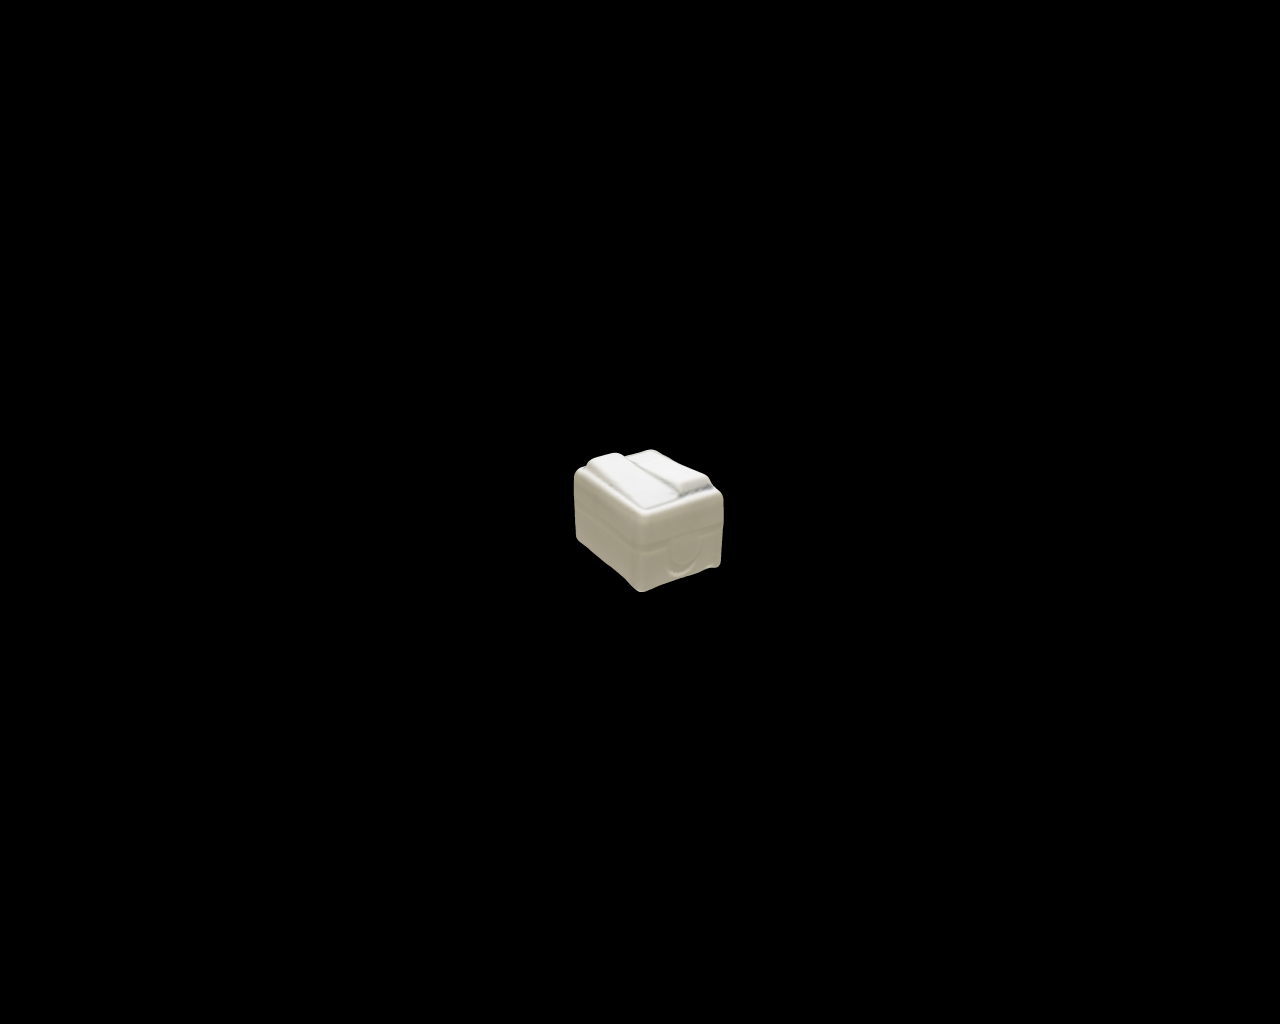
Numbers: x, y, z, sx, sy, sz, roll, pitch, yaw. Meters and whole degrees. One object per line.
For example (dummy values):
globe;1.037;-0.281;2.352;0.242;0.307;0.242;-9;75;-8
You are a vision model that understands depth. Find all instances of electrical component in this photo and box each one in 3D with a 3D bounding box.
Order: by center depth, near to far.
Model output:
electrical component;0.001;-0.003;0.650;0.062;0.061;0.096;-16;31;-28
